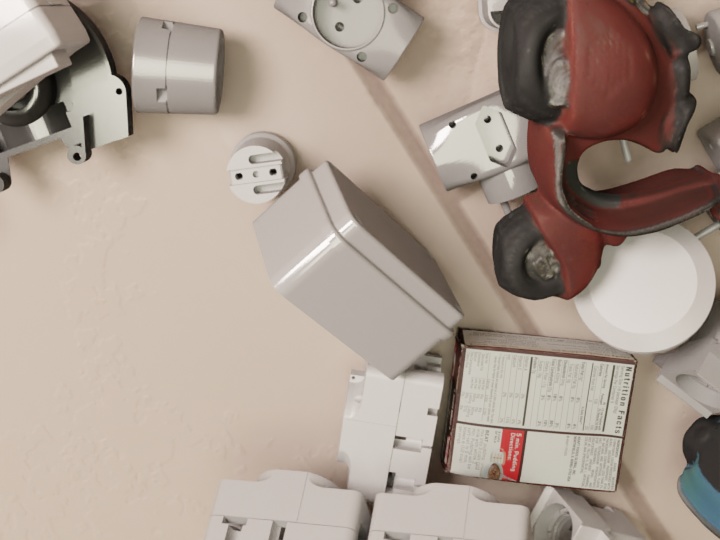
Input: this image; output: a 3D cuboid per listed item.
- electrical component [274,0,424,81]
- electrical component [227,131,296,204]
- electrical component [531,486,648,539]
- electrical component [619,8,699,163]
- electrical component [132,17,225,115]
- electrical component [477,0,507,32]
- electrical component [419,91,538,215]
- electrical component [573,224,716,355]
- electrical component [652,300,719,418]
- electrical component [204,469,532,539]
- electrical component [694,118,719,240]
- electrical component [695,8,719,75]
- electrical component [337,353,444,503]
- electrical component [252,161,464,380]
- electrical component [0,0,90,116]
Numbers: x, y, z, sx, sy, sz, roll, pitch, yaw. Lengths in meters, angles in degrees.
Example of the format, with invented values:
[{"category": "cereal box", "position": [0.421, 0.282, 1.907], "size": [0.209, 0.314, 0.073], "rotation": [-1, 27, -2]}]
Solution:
[{"category": "electrical component", "position": [0.004, -0.163, 0.618], "size": [0.077, 0.044, 0.079], "rotation": [33, 103, -6]}, {"category": "electrical component", "position": [-0.060, -0.060, 0.643], "size": [0.040, 0.046, 0.040], "rotation": [0, 104, 1]}, {"category": "electrical component", "position": [0.144, 0.172, 0.682], "size": [0.064, 0.081, 0.042], "rotation": [20, 105, -26]}, {"category": "electrical component", "position": [0.157, -0.103, 0.628], "size": [0.077, 0.043, 0.079], "rotation": [-17, 103, 6]}, {"category": "electrical component", "position": [-0.105, -0.117, 0.628], "size": [0.047, 0.055, 0.055], "rotation": [5, 104, -3]}, {"category": "electrical component", "position": [0.104, -0.193, 0.601], "size": [0.078, 0.057, 0.113], "rotation": [-4, 103, 3]}, {"category": "electrical component", "position": [0.086, -0.065, 0.639], "size": [0.077, 0.043, 0.079], "rotation": [-23, 102, 7]}, {"category": "electrical component", "position": [0.168, 0.011, 0.639], "size": [0.080, 0.051, 0.080], "rotation": [-3, 78, 15]}, {"category": "electrical component", "position": [0.220, 0.051, 0.649], "size": [0.042, 0.081, 0.063], "rotation": [36, 73, -8]}, {"category": "electrical component", "position": [0.009, 0.177, 0.653], "size": [0.186, 0.060, 0.105], "rotation": [2, 143, 13]}, {"category": "electrical component", "position": [0.225, -0.044, 0.638], "size": [0.076, 0.047, 0.083], "rotation": [-32, 101, 9]}, {"category": "electrical component", "position": [0.236, -0.139, 0.619], "size": [0.078, 0.040, 0.040], "rotation": [-17, 102, 6]}, {"category": "electrical component", "position": [0.017, 0.098, 0.677], "size": [0.056, 0.050, 0.089], "rotation": [9, 104, 0]}, {"category": "electrical component", "position": [0.000, 0.000, 0.623], "size": [0.057, 0.078, 0.113], "rotation": [-41, 125, 13]}, {"category": "electrical component", "position": [-0.202, -0.117, 0.575], "size": [0.096, 0.061, 0.061], "rotation": [-30, 101, 8]}]
